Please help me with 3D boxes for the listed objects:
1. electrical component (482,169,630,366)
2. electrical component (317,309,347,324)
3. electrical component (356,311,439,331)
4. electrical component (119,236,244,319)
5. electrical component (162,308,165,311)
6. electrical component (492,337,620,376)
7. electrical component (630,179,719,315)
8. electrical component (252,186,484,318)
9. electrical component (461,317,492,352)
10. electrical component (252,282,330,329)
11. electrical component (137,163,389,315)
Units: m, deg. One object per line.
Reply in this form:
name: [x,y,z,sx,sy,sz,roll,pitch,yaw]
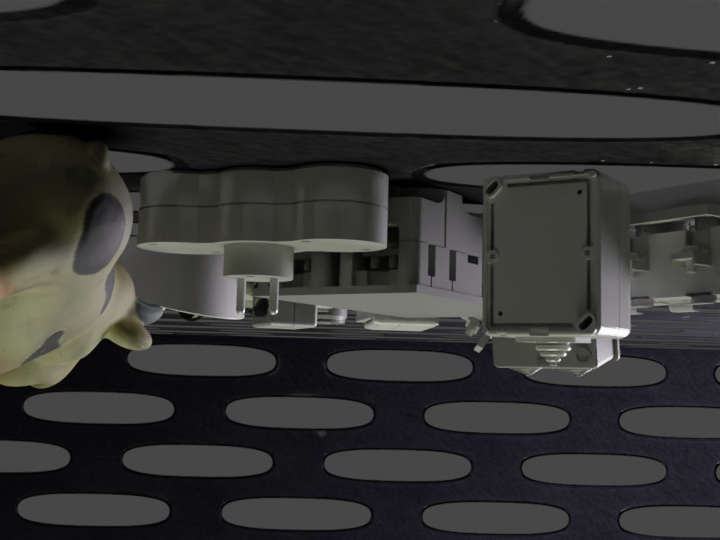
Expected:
electrical component: [0.102,0.001,0.549,0.062,0.096,0.061,-2,175,31]
electrical component: [-0.033,0.020,0.966,0.045,0.055,0.045,1,174,0]
electrical component: [0.029,0.019,0.904,0.061,0.061,0.096,2,174,-5]
electrical component: [-0.136,0.006,0.811,0.099,0.064,0.099,2,174,0]
electrical component: [-0.212,0.011,0.893,0.096,0.061,0.062,4,174,-20]
electrical component: [0.146,0.030,0.820,0.100,0.099,0.048,-2,-174,31]
electrical component: [0.167,-0.009,0.595,0.079,0.063,0.121,6,173,-34]
electrical component: [0.032,-0.007,0.667,0.105,0.060,0.186,-2,173,30]
electrical component: [0.111,0.028,0.932,0.063,0.078,0.121,31,177,7]
electrical component: [-0.042,0.014,0.861,0.077,0.065,0.047,4,173,-24]
electrical component: [-0.053,-0.013,0.564,0.138,0.073,0.052,-1,174,19]
